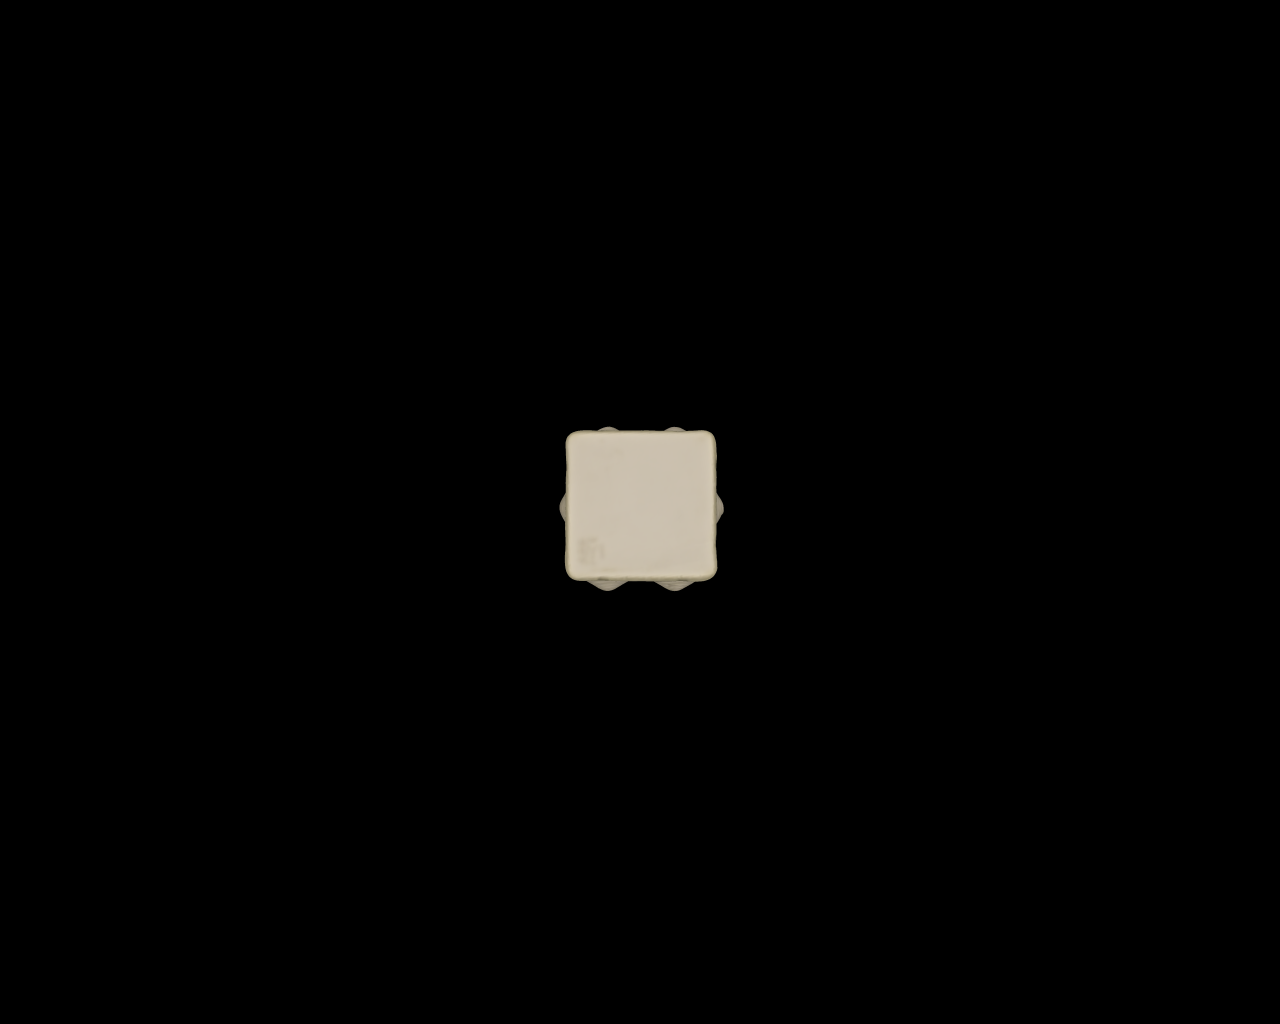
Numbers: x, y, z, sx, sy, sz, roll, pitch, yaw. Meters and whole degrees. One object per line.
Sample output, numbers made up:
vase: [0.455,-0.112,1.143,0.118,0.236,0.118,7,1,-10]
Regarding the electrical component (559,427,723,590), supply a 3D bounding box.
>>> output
electrical component: [0.001,-0.003,0.650,0.100,0.099,0.048,0,-4,0]
